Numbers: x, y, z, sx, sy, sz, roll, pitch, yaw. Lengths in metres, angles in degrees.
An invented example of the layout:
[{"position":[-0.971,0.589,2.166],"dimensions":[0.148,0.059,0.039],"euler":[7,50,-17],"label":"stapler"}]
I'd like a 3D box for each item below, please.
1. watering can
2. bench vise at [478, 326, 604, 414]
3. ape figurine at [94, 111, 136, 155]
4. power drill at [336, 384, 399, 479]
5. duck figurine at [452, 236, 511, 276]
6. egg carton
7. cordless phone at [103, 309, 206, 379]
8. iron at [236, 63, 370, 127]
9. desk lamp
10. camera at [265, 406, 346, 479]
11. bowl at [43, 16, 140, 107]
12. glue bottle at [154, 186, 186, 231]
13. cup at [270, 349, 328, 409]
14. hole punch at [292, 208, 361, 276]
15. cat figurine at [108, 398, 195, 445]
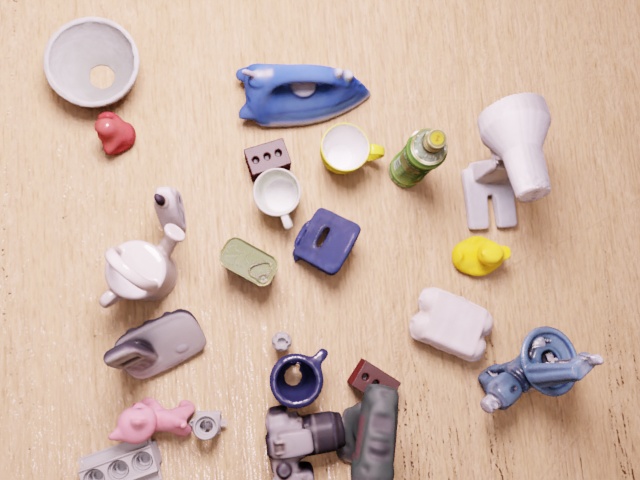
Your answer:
[{"position":[-0.301,0.044,0.957],"dimensions":[0.101,0.194,0.173],"euler":[23,82,-2],"label":"watering can"},{"position":[0.384,0.240,0.986],"dimensions":[0.121,0.219,0.207],"euler":[38,82,0],"label":"bench vise"},{"position":[-0.376,-0.196,1.029],"dimensions":[0.076,0.092,0.078],"euler":[10,83,-4],"label":"ape figurine"},{"position":[0.079,0.352,0.950],"dimensions":[0.075,0.208,0.230],"euler":[10,83,-4],"label":"power drill"},{"position":[0.305,0.028,1.071],"dimensions":[0.104,0.086,0.077],"euler":[-3,84,-6],"label":"duck figurine"},{"position":[0.242,0.155,1.059],"dimensions":[0.150,0.069,0.107],"euler":[22,82,-3],"label":"egg carton"},{"position":[-0.273,0.174,0.949],"dimensions":[0.147,0.185,0.094],"euler":[-29,87,-8],"label":"cordless phone"},{"position":[-0.024,-0.286,1.048],"dimensions":[0.258,0.141,0.119],"euler":[-5,84,-6],"label":"iron"},{"position":[0.339,-0.133,1.028],"dimensions":[0.118,0.213,0.203],"euler":[-5,84,-6],"label":"desk lamp"},{"position":[-0.023,0.359,0.994],"dimensions":[0.137,0.100,0.143],"euler":[-8,84,-6],"label":"camera"},{"position":[-0.408,-0.315,1.048],"dimensions":[0.167,0.074,0.167],"euler":[1,83,-5],"label":"bowl"},{"position":[-0.262,-0.059,0.983],"dimensions":[0.037,0.173,0.078],"euler":[-8,84,-6],"label":"glue bottle"},{"position":[-0.034,0.234,1.011],"dimensions":[0.091,0.095,0.118],"euler":[45,82,1],"label":"cup"},{"position":[0.010,0.004,1.043],"dimensions":[0.101,0.091,0.109],"euler":[29,82,-1],"label":"hole punch"},{"position":[-0.283,0.309,0.967],"dimensions":[0.128,0.117,0.067],"euler":[4,83,-5],"label":"cat figurine"}]
